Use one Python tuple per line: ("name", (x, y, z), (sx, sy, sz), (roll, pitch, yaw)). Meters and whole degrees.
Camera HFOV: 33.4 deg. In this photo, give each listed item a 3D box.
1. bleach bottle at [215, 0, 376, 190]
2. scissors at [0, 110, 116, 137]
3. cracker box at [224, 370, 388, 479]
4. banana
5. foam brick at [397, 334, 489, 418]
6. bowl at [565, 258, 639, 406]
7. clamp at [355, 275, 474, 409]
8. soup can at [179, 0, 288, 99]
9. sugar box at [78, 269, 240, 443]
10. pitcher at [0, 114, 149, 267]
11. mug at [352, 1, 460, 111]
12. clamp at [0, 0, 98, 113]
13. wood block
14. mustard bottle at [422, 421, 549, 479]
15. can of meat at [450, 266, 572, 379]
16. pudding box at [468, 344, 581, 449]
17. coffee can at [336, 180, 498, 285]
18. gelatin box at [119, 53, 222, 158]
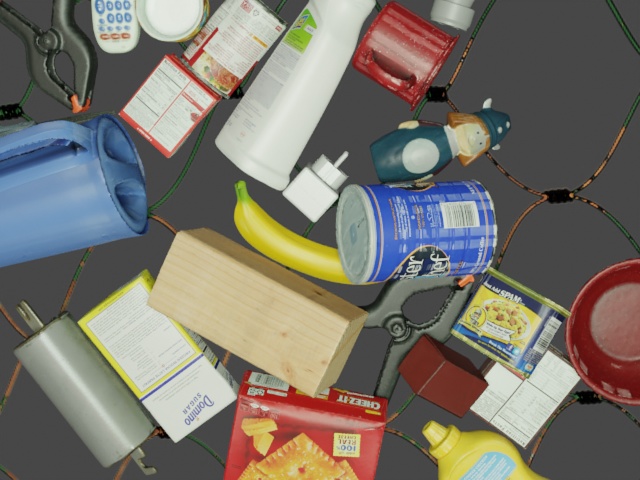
("bleach bottle", (-0.011, -0.182, 1.112), (0.068, 0.103, 0.251), (27, 100, -36))
("scissors", (-0.328, -0.112, 1.148), (0.202, 0.096, 0.016), (-5, 117, 7))
("cracker box", (-0.024, 0.266, 1.183), (0.164, 0.072, 0.214), (11, 108, 3))
("banana", (-0.017, 0.008, 1.163), (0.197, 0.070, 0.037), (28, 56, -7))
("foam brick", (0.133, 0.148, 1.156), (0.078, 0.053, 0.051), (31, 103, -33))
("bowl", (0.343, 0.095, 1.158), (0.162, 0.055, 0.162), (0, 99, 3))
("clamp", (0.075, 0.090, 1.181), (0.210, 0.036, 0.164), (-43, 97, 11))
("soup can", (-0.091, -0.210, 1.128), (0.068, 0.068, 0.102), (40, 98, -4))
("sugar box", (-0.178, 0.130, 1.198), (0.093, 0.048, 0.176), (-36, 99, 8))
("pitcher", (-0.315, -0.044, 1.129), (0.243, 0.145, 0.149), (-16, 106, 9))
("mug", (0.082, -0.188, 1.102), (0.081, 0.117, 0.093), (33, 130, 3))
("clamp", (-0.282, -0.224, 1.148), (0.120, 0.039, 0.171), (-29, 97, 21))
("wood block", (-0.066, 0.073, 1.135), (0.206, 0.090, 0.090), (27, 100, 13))
("mustard bottle", (0.190, 0.270, 1.193), (0.191, 0.058, 0.096), (41, 101, -4))
("can of meat", (0.201, 0.088, 1.137), (0.102, 0.057, 0.084), (31, 91, 34))
("pudding box", (0.224, 0.161, 1.184), (0.090, 0.039, 0.113), (36, 101, -3))
("coffee can", (0.098, -0.009, 1.110), (0.140, 0.103, 0.103), (-3, 99, -18))
("gelatin box", (-0.162, -0.146, 1.157), (0.073, 0.030, 0.089), (41, 106, -4))
